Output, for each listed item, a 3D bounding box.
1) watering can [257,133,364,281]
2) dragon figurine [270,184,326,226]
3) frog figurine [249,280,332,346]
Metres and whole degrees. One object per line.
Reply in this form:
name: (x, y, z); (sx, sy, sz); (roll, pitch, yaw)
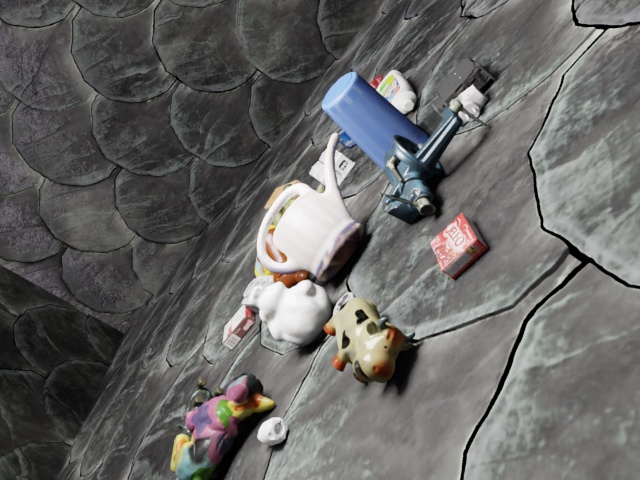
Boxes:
watering can: (0.004, -0.058, 1.152); (0.348, 0.226, 0.103); (-54, -21, 0)
dragon figurine: (-0.084, -0.024, 1.512); (0.402, 0.121, 0.249); (-54, 24, 32)
frog figurine: (-0.060, 0.136, 1.047); (0.136, 0.158, 0.124); (-52, 19, 9)
